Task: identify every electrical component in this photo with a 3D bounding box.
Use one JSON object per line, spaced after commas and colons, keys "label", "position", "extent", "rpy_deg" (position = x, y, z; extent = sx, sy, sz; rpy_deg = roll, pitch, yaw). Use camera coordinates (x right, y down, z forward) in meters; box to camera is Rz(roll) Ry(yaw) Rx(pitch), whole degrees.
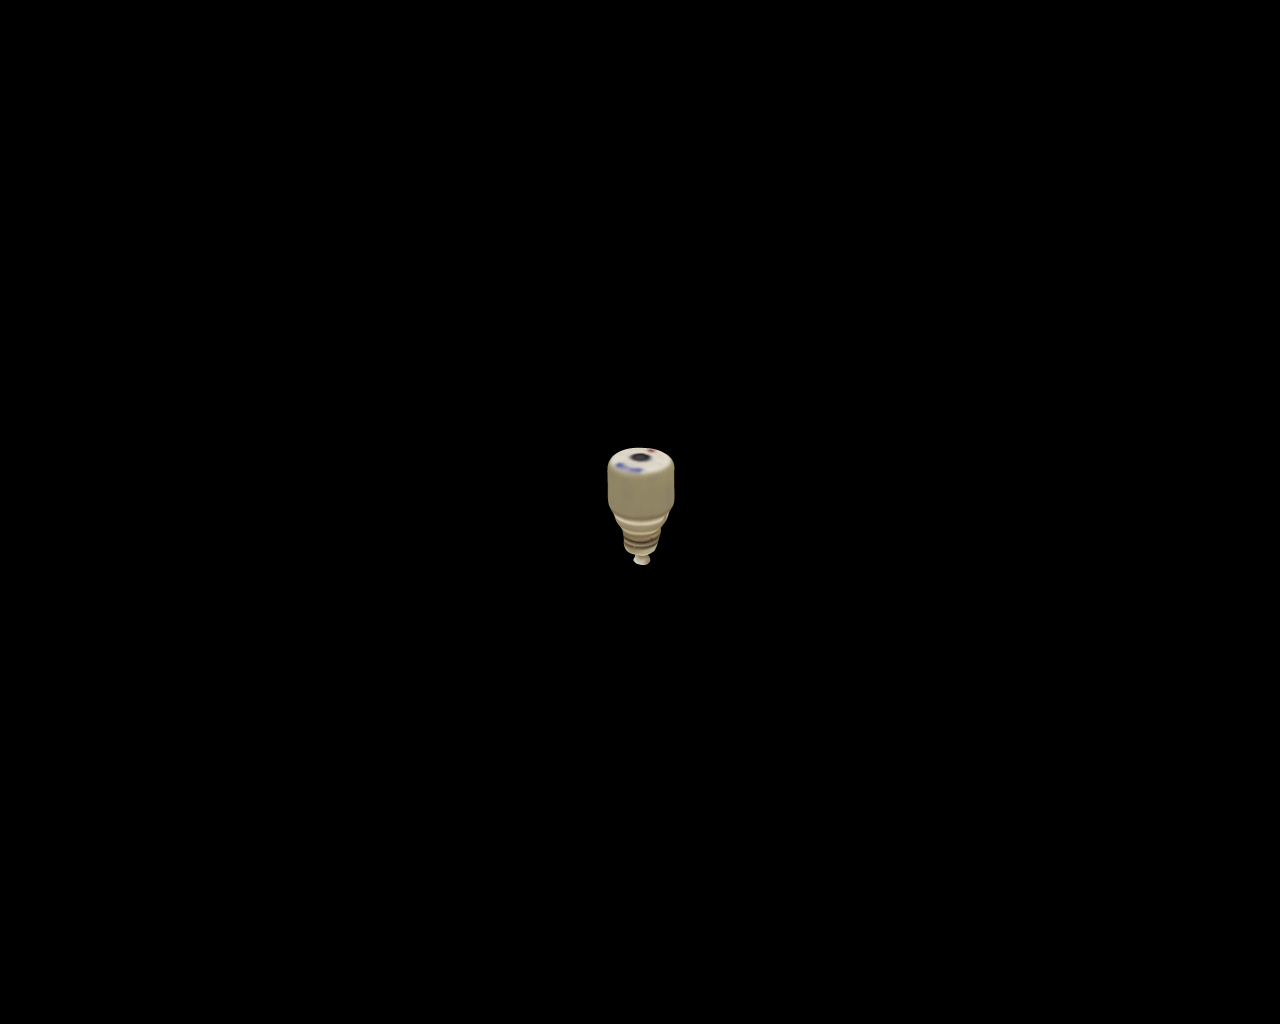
{"label": "electrical component", "position": [0.001, -0.003, 0.650], "extent": [0.040, 0.078, 0.040], "rpy_deg": [0, 28, 0]}
